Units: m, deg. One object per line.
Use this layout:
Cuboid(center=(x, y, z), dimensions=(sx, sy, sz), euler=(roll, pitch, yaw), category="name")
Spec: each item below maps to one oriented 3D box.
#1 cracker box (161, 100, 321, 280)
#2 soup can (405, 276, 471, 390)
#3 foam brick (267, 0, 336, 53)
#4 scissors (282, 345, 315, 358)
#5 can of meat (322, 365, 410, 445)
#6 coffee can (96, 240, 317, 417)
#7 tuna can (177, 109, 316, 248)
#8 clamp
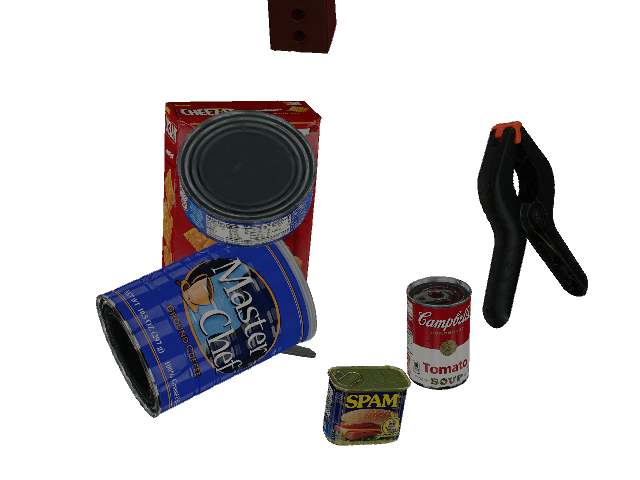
Cuboid(center=(-0.091, -0.045, 1.197), dimensions=(0.164, 0.214, 0.072), euler=(-3, 24, -20), category="cracker box")
Cuboid(center=(0.125, 0.098, 1.132), dimensions=(0.068, 0.102, 0.068), euler=(-2, 24, 1), category="soup can")
Cuboid(center=(-0.016, -0.207, 0.916), dimensions=(0.053, 0.078, 0.051), euler=(5, 45, 8), category="foam brick")
Cuboid(center=(-0.104, 0.077, 1.038), dimensions=(0.201, 0.016, 0.096), euler=(4, 31, -1), category="scissors")
Cuboid(center=(0.056, 0.208, 1.343), dimensions=(0.102, 0.084, 0.057), euler=(1, 22, -16), category="can of meat")
Cuboid(center=(-0.088, 0.060, 0.831), dimensions=(0.140, 0.103, 0.103), euler=(-25, 10, -21), category="coffee can")
Cuboid(center=(-0.046, -0.038, 0.667), dimensions=(0.086, 0.086, 0.034), euler=(0, -33, -5), category="tuna can")
Cuboid(center=(0.166, -0.011, 0.905), dimensions=(0.120, 0.171, 0.039), euler=(-27, 11, -40), category="clamp")
